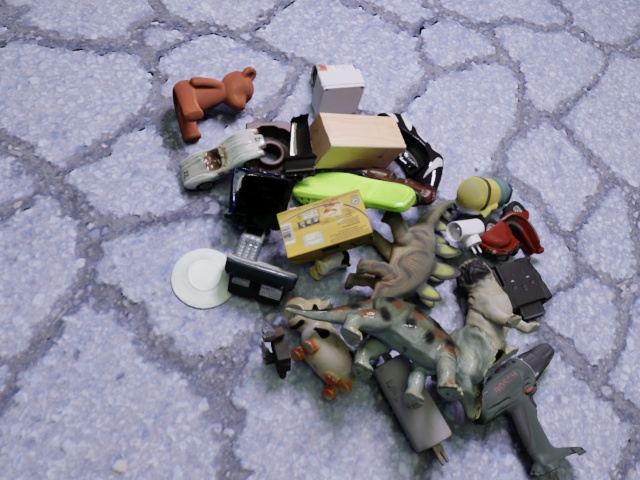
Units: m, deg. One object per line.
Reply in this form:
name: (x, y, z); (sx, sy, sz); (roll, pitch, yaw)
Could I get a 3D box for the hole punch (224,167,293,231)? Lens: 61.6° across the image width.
hole punch: (-0.127, -0.087, 1.101); (0.142, 0.115, 0.092); (7, 20, -28)

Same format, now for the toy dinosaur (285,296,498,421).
toy dinosaur: (0.152, 0.173, 0.961); (0.405, 0.131, 0.192); (35, 39, 3)

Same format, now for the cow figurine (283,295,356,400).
cow figurine: (0.005, 0.188, 1.015); (0.195, 0.085, 0.127); (50, 38, 3)

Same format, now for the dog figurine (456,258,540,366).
dog figurine: (0.326, 0.150, 1.113); (0.172, 0.121, 0.191); (-45, 44, 11)

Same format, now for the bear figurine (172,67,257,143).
bear figurine: (-0.228, -0.311, 1.215); (0.196, 0.120, 0.132); (-12, 70, -23)

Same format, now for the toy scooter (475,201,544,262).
toy scooter: (0.436, -0.004, 1.222); (0.184, 0.075, 0.135); (-29, 74, -28)

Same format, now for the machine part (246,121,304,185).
machine part: (-0.113, -0.187, 1.207); (0.179, 0.056, 0.179); (4, 64, -9)

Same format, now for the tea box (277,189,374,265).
tea box: (0.011, -0.024, 1.044); (0.170, 0.068, 0.098); (-15, 72, 3)

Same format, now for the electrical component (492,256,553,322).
electrical component: (0.431, 0.111, 1.169); (0.115, 0.058, 0.134); (-15, 67, -17)

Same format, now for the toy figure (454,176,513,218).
toy figure: (0.376, -0.108, 1.231); (0.180, 0.082, 0.089); (-15, 110, -40)

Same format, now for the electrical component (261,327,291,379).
electrical component: (-0.083, 0.204, 0.992); (0.045, 0.102, 0.078); (-8, 55, -12)

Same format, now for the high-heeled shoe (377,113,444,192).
high-heeled shoe: (0.203, -0.205, 1.256); (0.145, 0.086, 0.249); (23, 40, -22)

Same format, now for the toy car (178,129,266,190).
toy car: (-0.206, -0.169, 1.135); (0.202, 0.056, 0.073); (-23, 70, 14)

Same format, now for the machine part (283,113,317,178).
machine part: (-0.043, -0.202, 1.153); (0.084, 0.039, 0.139); (-2, 81, 22)

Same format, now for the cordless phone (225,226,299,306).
cordless phone: (-0.108, 0.030, 1.091); (0.147, 0.088, 0.184); (17, 42, -3)

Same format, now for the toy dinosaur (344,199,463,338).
toy dinosaur: (0.195, 0.032, 1.138); (0.198, 0.105, 0.471); (35, 57, -2)

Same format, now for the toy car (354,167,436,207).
toy car: (0.162, -0.124, 1.188); (0.202, 0.053, 0.089); (26, 30, 31)

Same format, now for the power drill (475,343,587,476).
power drill: (0.418, 0.330, 1.041); (0.232, 0.086, 0.207); (-21, 73, -19)

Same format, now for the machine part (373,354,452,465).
machine part: (0.170, 0.302, 1.003); (0.079, 0.079, 0.243); (-21, 71, -21)

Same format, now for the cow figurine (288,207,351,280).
cow figurine: (-0.002, -0.005, 1.129); (0.098, 0.068, 0.167); (-21, 72, -26)
